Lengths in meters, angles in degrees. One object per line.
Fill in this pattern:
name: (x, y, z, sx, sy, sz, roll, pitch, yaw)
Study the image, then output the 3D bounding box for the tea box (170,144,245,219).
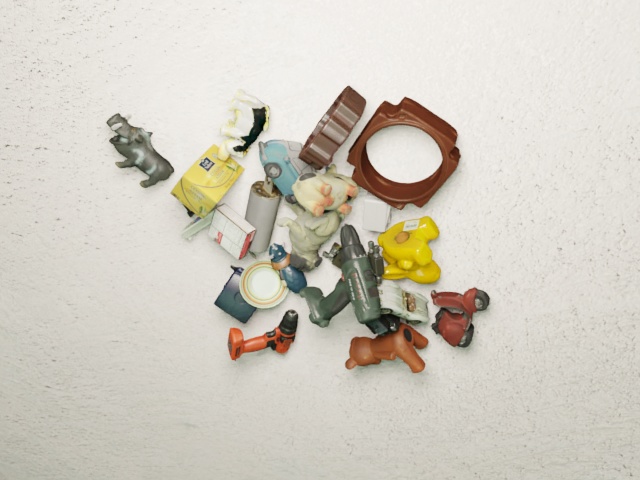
tea box: (-0.253, -0.136, 1.225, 0.098, 0.170, 0.068, 39, 127, -13)

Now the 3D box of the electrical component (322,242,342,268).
electrical component: (0.063, 0.044, 1.331, 0.102, 0.045, 0.078, 34, 124, -7)

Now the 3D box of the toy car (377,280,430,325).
toy car: (0.198, 0.152, 1.304, 0.056, 0.073, 0.201, -25, 144, 38)

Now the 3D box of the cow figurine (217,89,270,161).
cow figurine: (-0.170, -0.240, 1.197, 0.098, 0.068, 0.167, 22, 128, -6)

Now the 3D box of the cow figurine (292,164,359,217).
cow figurine: (0.016, -0.109, 1.161, 0.127, 0.195, 0.085, 34, 115, 30)

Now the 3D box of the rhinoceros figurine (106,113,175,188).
rhinoceros figurine: (-0.436, -0.214, 1.286, 0.112, 0.073, 0.190, -29, 111, 32)

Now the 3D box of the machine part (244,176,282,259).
machine part: (-0.145, -0.055, 1.306, 0.079, 0.079, 0.243, 20, 128, 3)

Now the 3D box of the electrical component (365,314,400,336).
electrical component: (0.148, 0.169, 1.336, 0.058, 0.134, 0.114, -33, 111, 33)

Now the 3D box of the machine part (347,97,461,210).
machine part: (0.174, -0.176, 1.125, 0.201, 0.087, 0.201, 33, 126, -5)

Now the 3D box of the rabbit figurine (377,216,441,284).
rabbit figurine: (0.214, 0.048, 1.251, 0.162, 0.122, 0.173, -17, 133, 29)

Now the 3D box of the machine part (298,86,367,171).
machine part: (0.027, -0.225, 1.086, 0.056, 0.179, 0.179, 33, 126, -12)

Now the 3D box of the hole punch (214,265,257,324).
hole punch: (-0.213, 0.150, 1.460, 0.142, 0.092, 0.115, 35, 122, -4)

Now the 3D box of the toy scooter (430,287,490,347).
toy scooter: (0.327, 0.182, 1.329, 0.135, 0.075, 0.183, 17, 123, 5)

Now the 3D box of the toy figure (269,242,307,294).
toy figure: (-0.089, 0.070, 1.382, 0.058, 0.064, 0.154, -14, 119, 36)

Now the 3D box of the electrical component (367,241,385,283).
electrical component: (0.128, 0.052, 1.240, 0.021, 0.063, 0.093, -12, 107, -11)

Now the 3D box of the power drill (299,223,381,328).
power drill: (0.047, 0.103, 1.271, 0.207, 0.086, 0.232, -33, 69, 34)

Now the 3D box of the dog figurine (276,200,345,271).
dog figurine: (-0.003, -0.006, 1.293, 0.173, 0.121, 0.190, 4, 136, 26)

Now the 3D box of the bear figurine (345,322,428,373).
bear figurine: (0.171, 0.298, 1.427, 0.132, 0.120, 0.196, 43, 126, -18)

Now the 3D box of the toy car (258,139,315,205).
toy car: (-0.063, -0.163, 1.196, 0.103, 0.109, 0.161, -30, 122, 11)

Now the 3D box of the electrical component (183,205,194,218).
electrical component: (-0.288, -0.109, 1.330, 0.119, 0.048, 0.074, -13, 119, 26)
